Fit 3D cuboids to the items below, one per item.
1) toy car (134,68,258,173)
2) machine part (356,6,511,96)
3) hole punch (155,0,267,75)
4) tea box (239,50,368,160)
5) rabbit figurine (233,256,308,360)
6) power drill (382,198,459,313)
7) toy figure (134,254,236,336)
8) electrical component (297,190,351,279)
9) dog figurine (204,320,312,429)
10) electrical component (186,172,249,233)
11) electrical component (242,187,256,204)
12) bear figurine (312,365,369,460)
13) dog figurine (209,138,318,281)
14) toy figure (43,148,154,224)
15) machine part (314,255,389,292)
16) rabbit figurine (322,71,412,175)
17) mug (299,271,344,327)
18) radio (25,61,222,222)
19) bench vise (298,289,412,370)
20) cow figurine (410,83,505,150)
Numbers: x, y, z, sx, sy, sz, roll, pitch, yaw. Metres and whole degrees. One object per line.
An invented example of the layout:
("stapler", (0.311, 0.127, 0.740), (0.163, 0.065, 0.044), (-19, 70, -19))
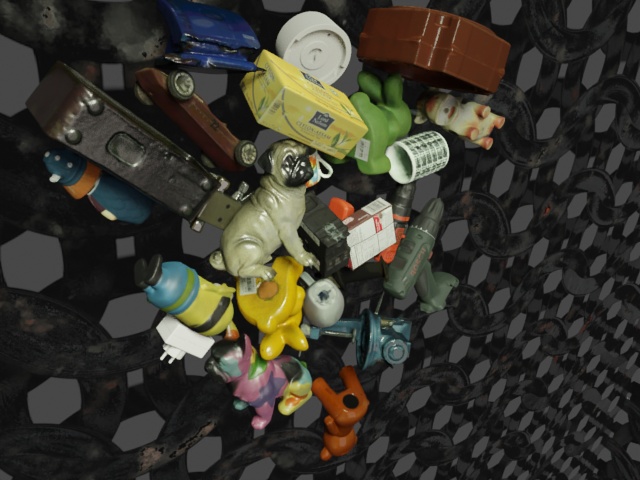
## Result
("toy car", (-0.168, -0.166, 0.745), (0.202, 0.089, 0.053), (47, 60, -41))
("machine part", (0.178, -0.299, 0.854), (0.201, 0.202, 0.087), (5, 107, -39))
("hole punch", (-0.147, -0.261, 0.695), (0.142, 0.116, 0.092), (-2, 107, -37))
("tea box", (-0.021, -0.192, 0.781), (0.169, 0.098, 0.068), (13, 130, -44))
("rabbit figurine", (-0.068, 0.122, 0.945), (0.122, 0.162, 0.173), (-17, 157, 1))
("power drill", (0.236, 0.051, 1.173), (0.232, 0.086, 0.207), (-56, 140, -17))
("toy figure", (-0.214, 0.090, 0.854), (0.180, 0.082, 0.089), (37, 70, -46))
("electrical component", (-0.002, -0.003, 0.933), (0.058, 0.115, 0.134), (-30, 154, -20))
("dog figurine", (-0.113, 0.232, 0.999), (0.191, 0.109, 0.218), (-25, 124, -23))
("electrical component", (-0.166, -0.057, 0.835), (0.078, 0.045, 0.102), (19, 102, -42))
("electrical component", (-0.116, -0.051, 0.893), (0.094, 0.021, 0.063), (-39, 132, -15))
("bear figurine", (0.041, 0.399, 1.221), (0.120, 0.132, 0.195), (-17, 141, -28))
("dog figurine", (-0.091, -0.050, 0.806), (0.172, 0.121, 0.190), (-19, 118, -25))
("toy figure", (-0.298, -0.072, 0.719), (0.058, 0.064, 0.154), (-29, 136, 30))
("machine part", (0.066, 0.067, 1.039), (0.139, 0.039, 0.084), (-13, 143, 20))
("rabbit figurine", (0.094, -0.209, 0.925), (0.170, 0.121, 0.158), (-31, 127, -45))
("mug", (0.000, 0.101, 0.995), (0.081, 0.109, 0.107), (-31, 166, -13))
("radio", (-0.242, -0.118, 0.685), (0.229, 0.131, 0.073), (35, 93, -43))
("bench vise", (0.076, 0.185, 1.094), (0.241, 0.224, 0.128), (7, 108, -7))
("cow figurine", (0.257, -0.238, 1.020), (0.195, 0.127, 0.085), (2, 114, -53))
